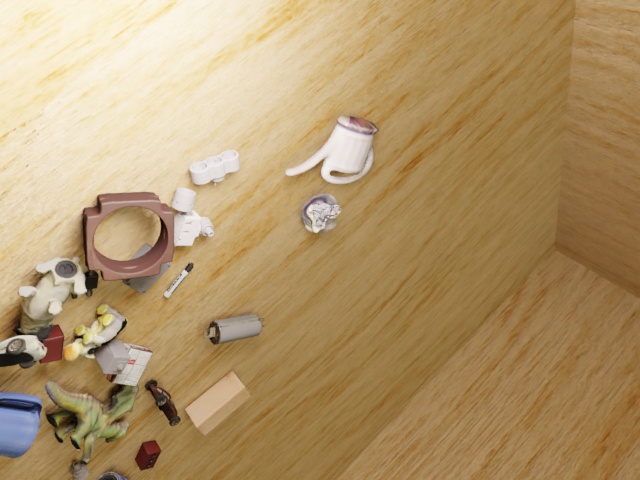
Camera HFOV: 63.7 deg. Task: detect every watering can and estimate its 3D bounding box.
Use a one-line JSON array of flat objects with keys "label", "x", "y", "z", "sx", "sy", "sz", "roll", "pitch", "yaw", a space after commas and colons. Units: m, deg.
[{"label": "watering can", "x": 0.057, "y": -0.275, "z": 1.583, "sx": 0.349, "sy": 0.105, "sz": 0.221, "roll": -4, "pitch": 121, "yaw": -44}]

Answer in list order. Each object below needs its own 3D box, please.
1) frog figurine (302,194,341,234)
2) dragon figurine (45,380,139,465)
[{"label": "frog figurine", "x": 0.005, "y": -0.086, "z": 1.710, "sx": 0.137, "sy": 0.123, "sz": 0.159, "roll": -62, "pitch": 178, "yaw": 1}, {"label": "dragon figurine", "x": -0.644, "y": 0.485, "z": 1.503, "sx": 0.247, "sy": 0.123, "sz": 0.401, "roll": -38, "pitch": 144, "yaw": -45}]
